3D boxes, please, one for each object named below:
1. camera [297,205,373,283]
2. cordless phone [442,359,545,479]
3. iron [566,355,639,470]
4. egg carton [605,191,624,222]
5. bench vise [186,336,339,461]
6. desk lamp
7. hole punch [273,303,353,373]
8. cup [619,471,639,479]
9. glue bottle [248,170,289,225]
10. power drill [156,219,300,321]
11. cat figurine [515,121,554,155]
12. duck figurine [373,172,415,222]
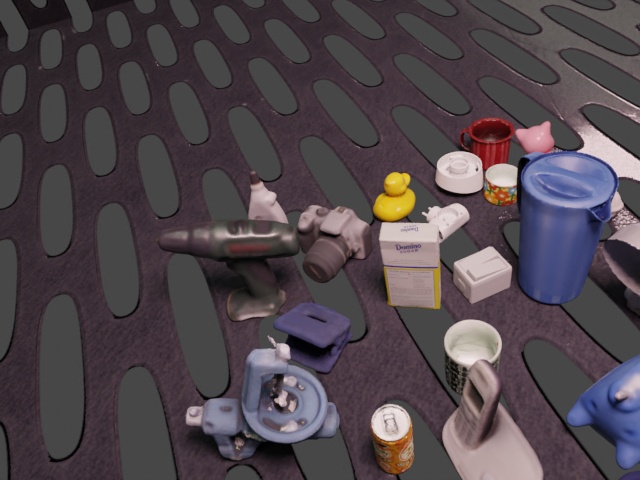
[{"bbox_3d":[0.010,0.004,1.082,0.142,0.101,0.137,17,51,27],"label":"camera"},{"bbox_3d":[0.221,0.249,0.725,0.094,0.185,0.147,-23,45,-11],"label":"cordless phone"},{"bbox_3d":[0.460,0.182,0.776,0.259,0.142,0.118,-32,47,-20],"label":"iron"},{"bbox_3d":[0.483,-0.076,1.086,0.150,0.069,0.107,-11,44,1],"label":"egg carton"},{"bbox_3d":[-0.086,0.229,0.785,0.207,0.220,0.121,-21,44,-9],"label":"bench vise"},{"bbox_3d":[0.527,0.034,0.861,0.203,0.214,0.117,-27,46,-16],"label":"desk lamp"},{"bbox_3d":[-0.011,0.147,0.947,0.108,0.091,0.101,17,51,27],"label":"hole punch"},{"bbox_3d":[0.370,0.340,0.667,0.118,0.095,0.091,-28,46,-17],"label":"cup"},{"bbox_3d":[-0.111,-0.067,1.127,0.078,0.173,0.037,0,45,12],"label":"glue bottle"},{"bbox_3d":[-0.141,0.046,0.992,0.229,0.209,0.075,-10,44,1],"label":"power drill"},{"bbox_3d":[0.457,-0.181,1.165,0.067,0.118,0.127,-26,46,-15],"label":"cat figurine"},{"bbox_3d":[0.149,-0.094,1.164,0.105,0.086,0.077,-39,50,-26],"label":"duck figurine"}]
